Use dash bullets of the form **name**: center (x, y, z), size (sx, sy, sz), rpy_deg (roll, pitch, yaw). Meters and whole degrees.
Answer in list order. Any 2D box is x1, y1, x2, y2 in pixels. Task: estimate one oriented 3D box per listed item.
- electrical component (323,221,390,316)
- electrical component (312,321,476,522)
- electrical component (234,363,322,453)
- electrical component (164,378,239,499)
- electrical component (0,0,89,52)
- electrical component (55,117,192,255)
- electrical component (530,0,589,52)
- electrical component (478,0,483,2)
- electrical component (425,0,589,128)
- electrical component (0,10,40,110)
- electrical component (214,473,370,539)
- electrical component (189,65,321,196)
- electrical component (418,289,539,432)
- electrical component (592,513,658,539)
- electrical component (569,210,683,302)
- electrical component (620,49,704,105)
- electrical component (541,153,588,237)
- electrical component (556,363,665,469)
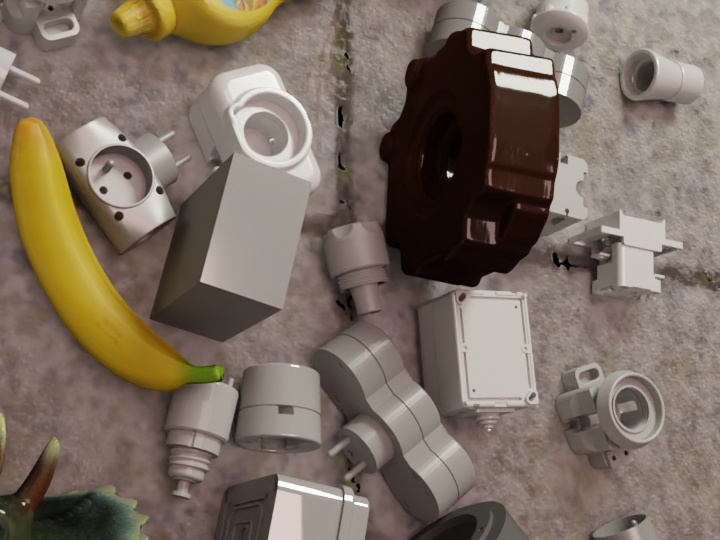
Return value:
- **electrical component**: center (0.000, 0.000, 0.744), size (0.043, 0.043, 0.062), rpy_deg (-9, 81, -29)
- **electrical component**: center (0.011, 0.110, 0.713), size (0.074, 0.052, 0.138), rpy_deg (-35, 93, -30)
- **electrical component**: center (-0.051, 0.088, 0.687), size (0.055, 0.055, 0.047), rpy_deg (11, 67, -24)
- **electrical component**: center (-0.101, 0.102, 0.665), size (0.040, 0.040, 0.078), rpy_deg (20, 68, -21)
- **electrical component**: center (-0.202, -0.188, 0.686), size (0.058, 0.057, 0.078), rpy_deg (-23, 87, -30)
- **electrical component**: center (-0.144, -0.062, 0.688), size (0.079, 0.044, 0.077), rpy_deg (-37, 94, -30)
- **electrical component**: center (0.168, -0.216, 0.891), size (0.048, 0.048, 0.062), rpy_deg (25, 59, -19)
- **electrical component**: center (0.050, -0.283, 0.839), size (0.150, 0.062, 0.089), rpy_deg (12, 71, -24)
- **electrical component**: center (0.113, -0.145, 0.837), size (0.138, 0.052, 0.073), rpy_deg (25, 66, -19)
- **electrical component**: center (-0.237, -0.124, 0.658), size (0.079, 0.043, 0.077), rpy_deg (25, 66, -19)
- **electrical component**: center (-0.045, 0.167, 0.634), size (0.057, 0.113, 0.078), rpy_deg (17, 69, -19)
- **electrical component**: center (-0.069, -0.086, 0.723), size (0.054, 0.059, 0.095), rpy_deg (-21, 86, -30)
- **electrical component**: center (0.080, 0.066, 0.755), size (0.062, 0.061, 0.096), rpy_deg (3, 74, -26)
- **electrical component**: center (0.206, 0.224, 0.785), size (0.043, 0.043, 0.081), rpy_deg (-20, 85, -30)
- **electrical component**: center (0.212, -0.009, 0.855), size (0.081, 0.042, 0.063), rpy_deg (10, 73, -24)
- **electrical component**: center (0.263, -0.164, 0.926), size (0.065, 0.044, 0.044), rpy_deg (4, 74, -31)
- **electrical component**: center (0.119, -0.062, 0.814), size (0.089, 0.056, 0.050), rpy_deg (12, 71, -24)
- **electrical component**: center (0.188, 0.106, 0.802), size (0.058, 0.057, 0.078), rpy_deg (-14, 83, -29)
